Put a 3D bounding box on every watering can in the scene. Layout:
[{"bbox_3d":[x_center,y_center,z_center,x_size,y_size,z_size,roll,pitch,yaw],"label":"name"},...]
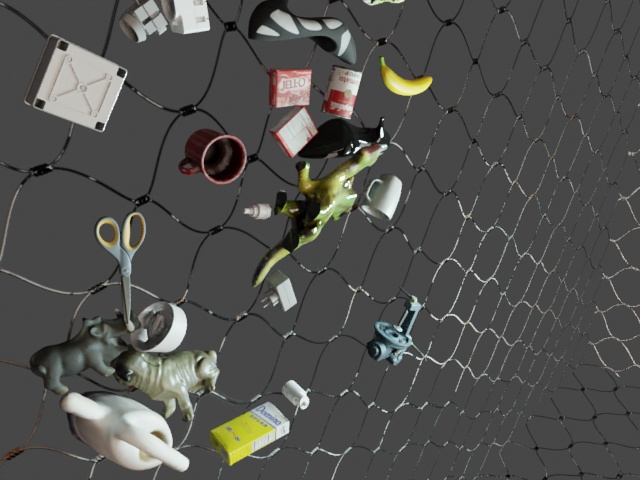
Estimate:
[{"bbox_3d":[-0.377,0.331,0.931,0.106,0.224,0.341,-61,138,-29],"label":"watering can"}]

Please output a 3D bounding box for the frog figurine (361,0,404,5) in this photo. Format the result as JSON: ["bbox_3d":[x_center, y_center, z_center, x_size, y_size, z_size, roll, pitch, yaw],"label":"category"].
[{"bbox_3d":[0.118,-0.571,1.057,0.136,0.121,0.162,18,62,-38],"label":"frog figurine"}]

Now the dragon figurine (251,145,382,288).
[{"bbox_3d":[0.004,-0.059,1.172,0.244,0.124,0.403,-8,140,-52],"label":"dragon figurine"}]
